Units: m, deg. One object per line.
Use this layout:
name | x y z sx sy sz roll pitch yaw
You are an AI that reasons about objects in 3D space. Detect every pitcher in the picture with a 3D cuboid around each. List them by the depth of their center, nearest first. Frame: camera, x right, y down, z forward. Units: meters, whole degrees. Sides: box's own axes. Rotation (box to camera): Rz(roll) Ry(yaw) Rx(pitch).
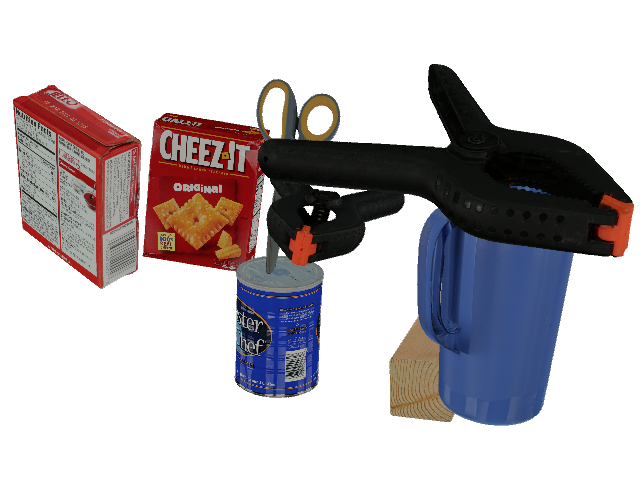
pitcher | 0.170 0.057 1.048 0.149 0.243 0.145 6 22 8

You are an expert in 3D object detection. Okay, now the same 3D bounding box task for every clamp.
clamp | 0.077 -0.040 0.609 0.164 0.036 0.210 -25 40 -29
clamp | -0.007 -0.026 0.882 0.120 0.039 0.171 11 20 17

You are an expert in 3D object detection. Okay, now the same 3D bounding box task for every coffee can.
coffee can | -0.050 0.101 1.267 0.103 0.140 0.103 2 19 -1

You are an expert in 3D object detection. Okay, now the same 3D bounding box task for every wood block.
wood block | 0.170 0.180 1.570 0.091 0.090 0.205 4 17 17

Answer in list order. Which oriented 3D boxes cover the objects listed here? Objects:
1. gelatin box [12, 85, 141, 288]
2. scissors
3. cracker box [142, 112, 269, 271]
gelatin box | -0.132 -0.030 0.581 0.073 0.089 0.030 32 42 29
scissors | -0.020 -0.070 1.099 0.096 0.202 0.016 -6 -9 -6
cracker box | -0.172 -0.069 1.594 0.164 0.214 0.072 10 20 6
